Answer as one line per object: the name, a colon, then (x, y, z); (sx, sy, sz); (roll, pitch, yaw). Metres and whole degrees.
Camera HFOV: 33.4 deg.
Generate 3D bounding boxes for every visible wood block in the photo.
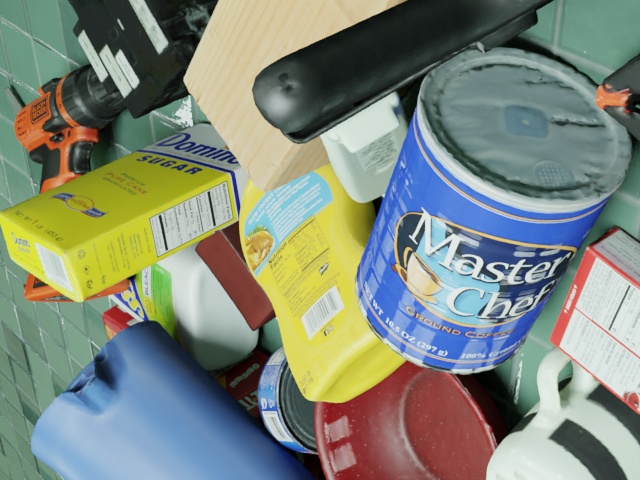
wood block: (0.010, -0.123, 0.567); (0.091, 0.090, 0.206); (55, 147, 10)

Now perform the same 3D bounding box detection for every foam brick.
foam brick: (-0.044, 0.016, 0.783); (0.078, 0.052, 0.051); (53, 147, 9)

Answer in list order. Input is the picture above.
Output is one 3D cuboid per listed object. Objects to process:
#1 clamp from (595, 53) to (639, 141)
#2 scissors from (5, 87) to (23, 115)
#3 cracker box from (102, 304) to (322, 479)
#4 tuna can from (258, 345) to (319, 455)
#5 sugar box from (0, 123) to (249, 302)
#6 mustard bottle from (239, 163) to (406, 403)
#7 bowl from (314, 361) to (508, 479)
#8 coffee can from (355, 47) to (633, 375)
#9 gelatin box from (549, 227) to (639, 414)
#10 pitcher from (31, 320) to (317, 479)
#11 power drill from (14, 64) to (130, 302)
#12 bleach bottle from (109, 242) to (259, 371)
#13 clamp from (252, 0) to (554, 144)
clamp: (0.187, -0.057, 0.423); (0.172, 0.039, 0.120); (28, 136, 39)
scissors: (-0.263, -0.049, 1.060); (0.202, 0.016, 0.096); (52, 142, 12)
cracker box: (-0.092, 0.154, 0.940); (0.214, 0.072, 0.164); (27, 136, 39)
tuna can: (-0.001, 0.111, 0.768); (0.034, 0.086, 0.086); (-14, 103, 58)
sugar box: (-0.121, -0.025, 0.740); (0.093, 0.176, 0.048); (24, 135, 42)
mustard bottle: (-0.004, 0.001, 0.680); (0.096, 0.058, 0.192); (-46, 54, 29)
bowl: (0.070, 0.134, 0.698); (0.162, 0.055, 0.162); (17, 114, 42)
coffee can: (0.082, -0.012, 0.543); (0.103, 0.102, 0.140); (45, 145, 22)
gelatin box: (0.167, 0.048, 0.543); (0.089, 0.030, 0.073); (41, 142, 30)
pitcher: (-0.080, 0.184, 0.785); (0.243, 0.149, 0.145); (39, 122, 15)
power drill: (-0.195, -0.047, 0.878); (0.185, 0.057, 0.187); (-16, 73, 51)
bleach bottle: (-0.155, 0.025, 0.925); (0.251, 0.067, 0.102); (20, 121, 46)
clamp: (0.063, -0.094, 0.424); (0.036, 0.210, 0.164); (61, -171, -4)
